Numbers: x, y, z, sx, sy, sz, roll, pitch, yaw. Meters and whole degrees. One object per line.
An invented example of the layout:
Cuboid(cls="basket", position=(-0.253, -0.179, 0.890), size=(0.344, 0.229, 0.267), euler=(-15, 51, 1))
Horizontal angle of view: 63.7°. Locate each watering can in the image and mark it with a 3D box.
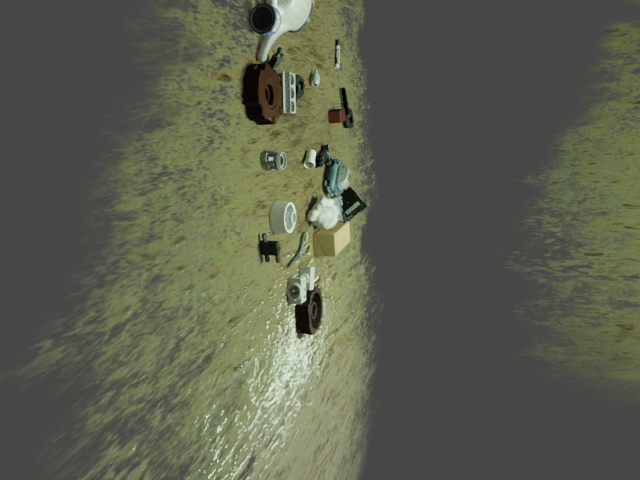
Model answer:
Cuboid(cls="watering can", position=(-0.108, -0.689, 1.558), size=(0.225, 0.104, 0.346), euler=(-5, 110, -73))

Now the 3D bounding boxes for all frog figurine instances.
Cuboid(cls="frog figurine", position=(0.006, -0.099, 1.975), size=(0.161, 0.124, 0.134), euler=(-21, 127, -30))
